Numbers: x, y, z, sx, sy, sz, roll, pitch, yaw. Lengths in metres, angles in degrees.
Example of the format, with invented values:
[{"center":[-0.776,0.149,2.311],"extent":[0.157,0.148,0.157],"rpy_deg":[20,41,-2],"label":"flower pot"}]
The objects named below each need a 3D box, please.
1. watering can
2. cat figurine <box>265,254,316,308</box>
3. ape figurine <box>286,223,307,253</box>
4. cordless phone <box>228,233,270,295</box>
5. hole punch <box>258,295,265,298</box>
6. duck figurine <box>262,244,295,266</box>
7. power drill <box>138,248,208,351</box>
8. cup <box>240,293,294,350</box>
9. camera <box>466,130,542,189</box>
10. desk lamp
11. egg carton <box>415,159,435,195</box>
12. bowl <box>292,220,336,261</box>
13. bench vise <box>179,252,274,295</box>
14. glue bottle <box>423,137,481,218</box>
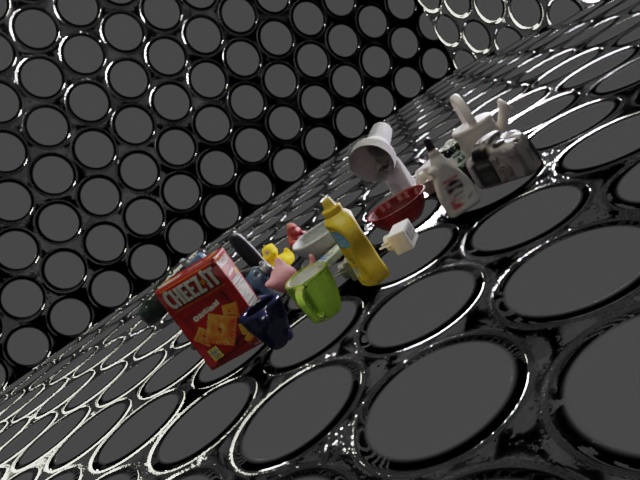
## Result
[{"center":[0.368,-0.262,1.343],"extent":[0.173,0.194,0.100],"rpy_deg":[-35,12,-8],"label":"watering can"},{"center":[-0.054,0.083,1.275],"extent":[0.128,0.118,0.067],"rpy_deg":[-33,12,1],"label":"cat figurine"},{"center":[-0.071,-0.010,1.744],"extent":[0.078,0.092,0.076],"rpy_deg":[-42,15,-32],"label":"ape figurine"},{"center":[-0.202,0.062,1.581],"extent":[0.147,0.185,0.094],"rpy_deg":[-20,18,48],"label":"cordless phone"},{"center":[-0.172,0.165,1.324],"extent":[0.108,0.091,0.101],"rpy_deg":[-27,14,29],"label":"hole punch"},{"center":[-0.132,0.050,1.685],"extent":[0.105,0.086,0.077],"rpy_deg":[-41,14,-30],"label":"duck figurine"},{"center":[-0.333,0.164,1.467],"extent":[0.230,0.208,0.075],"rpy_deg":[-39,13,-23],"label":"power drill"},{"center":[-0.092,0.166,1.101],"extent":[0.092,0.095,0.117],"rpy_deg":[-35,12,-7],"label":"cup"},{"center":[0.397,-0.192,1.217],"extent":[0.137,0.101,0.142],"rpy_deg":[-41,14,-32],"label":"camera"},{"center":[0.186,-0.206,1.548],"extent":[0.117,0.214,0.203],"rpy_deg":[-25,15,36],"label":"desk lamp"},{"center":[0.313,-0.179,1.463],"extent":[0.150,0.069,0.107],"rpy_deg":[-42,14,-33],"label":"egg carton"},{"center":[0.014,0.005,1.505],"extent":[0.167,0.075,0.167],"rpy_deg":[-32,12,8],"label":"bowl"},{"center":[-0.228,0.102,1.410],"extent":[0.208,0.220,0.121],"rpy_deg":[-38,13,-20],"label":"bench vise"},{"center":[0.259,-0.135,1.180],"extent":[0.078,0.173,0.037],"rpy_deg":[-34,12,-1],"label":"glue bottle"}]
